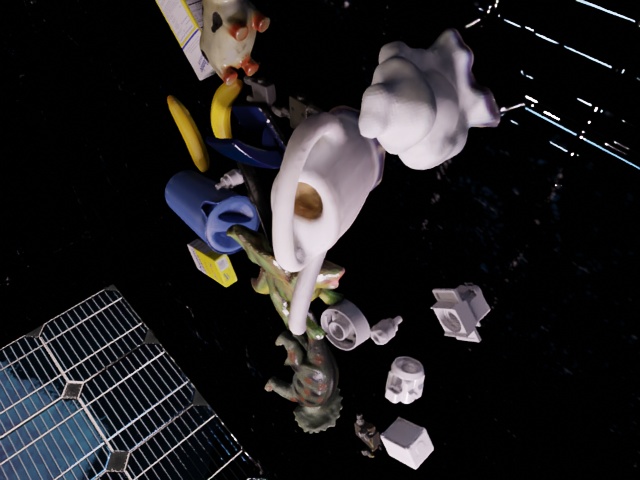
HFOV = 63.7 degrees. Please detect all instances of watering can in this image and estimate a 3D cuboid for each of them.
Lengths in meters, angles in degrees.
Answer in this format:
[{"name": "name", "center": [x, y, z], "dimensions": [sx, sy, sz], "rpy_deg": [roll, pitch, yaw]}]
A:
[{"name": "watering can", "center": [0.002, -0.036, 0.711], "dimensions": [0.104, 0.229, 0.339], "rpy_deg": [22, 139, 19]}]

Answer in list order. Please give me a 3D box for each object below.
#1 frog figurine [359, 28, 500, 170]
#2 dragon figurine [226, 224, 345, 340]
[{"name": "frog figurine", "center": [0.091, -0.134, 0.533], "dimensions": [0.123, 0.161, 0.135], "rpy_deg": [18, 134, 50]}, {"name": "dragon figurine", "center": [-0.087, 0.053, 0.982], "dimensions": [0.411, 0.124, 0.239], "rpy_deg": [10, 140, 50]}]
